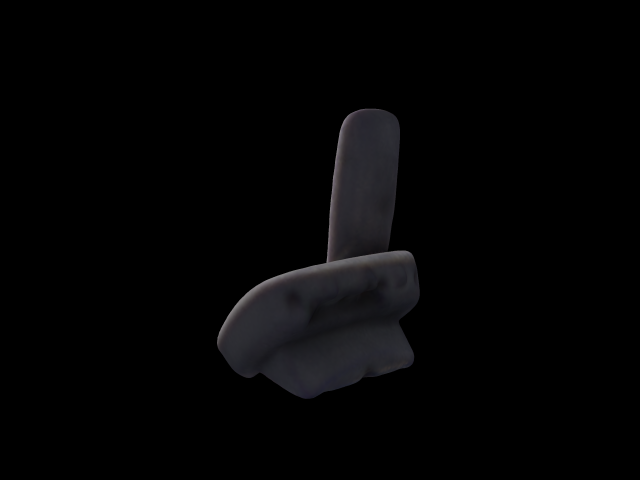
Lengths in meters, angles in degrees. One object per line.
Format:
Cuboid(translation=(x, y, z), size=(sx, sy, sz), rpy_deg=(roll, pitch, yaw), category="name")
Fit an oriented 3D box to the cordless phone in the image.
Cuboid(translation=(0.004, 0.001, 0.400), size=(0.093, 0.185, 0.148), rpy_deg=(8, 12, 43), category="cordless phone")
